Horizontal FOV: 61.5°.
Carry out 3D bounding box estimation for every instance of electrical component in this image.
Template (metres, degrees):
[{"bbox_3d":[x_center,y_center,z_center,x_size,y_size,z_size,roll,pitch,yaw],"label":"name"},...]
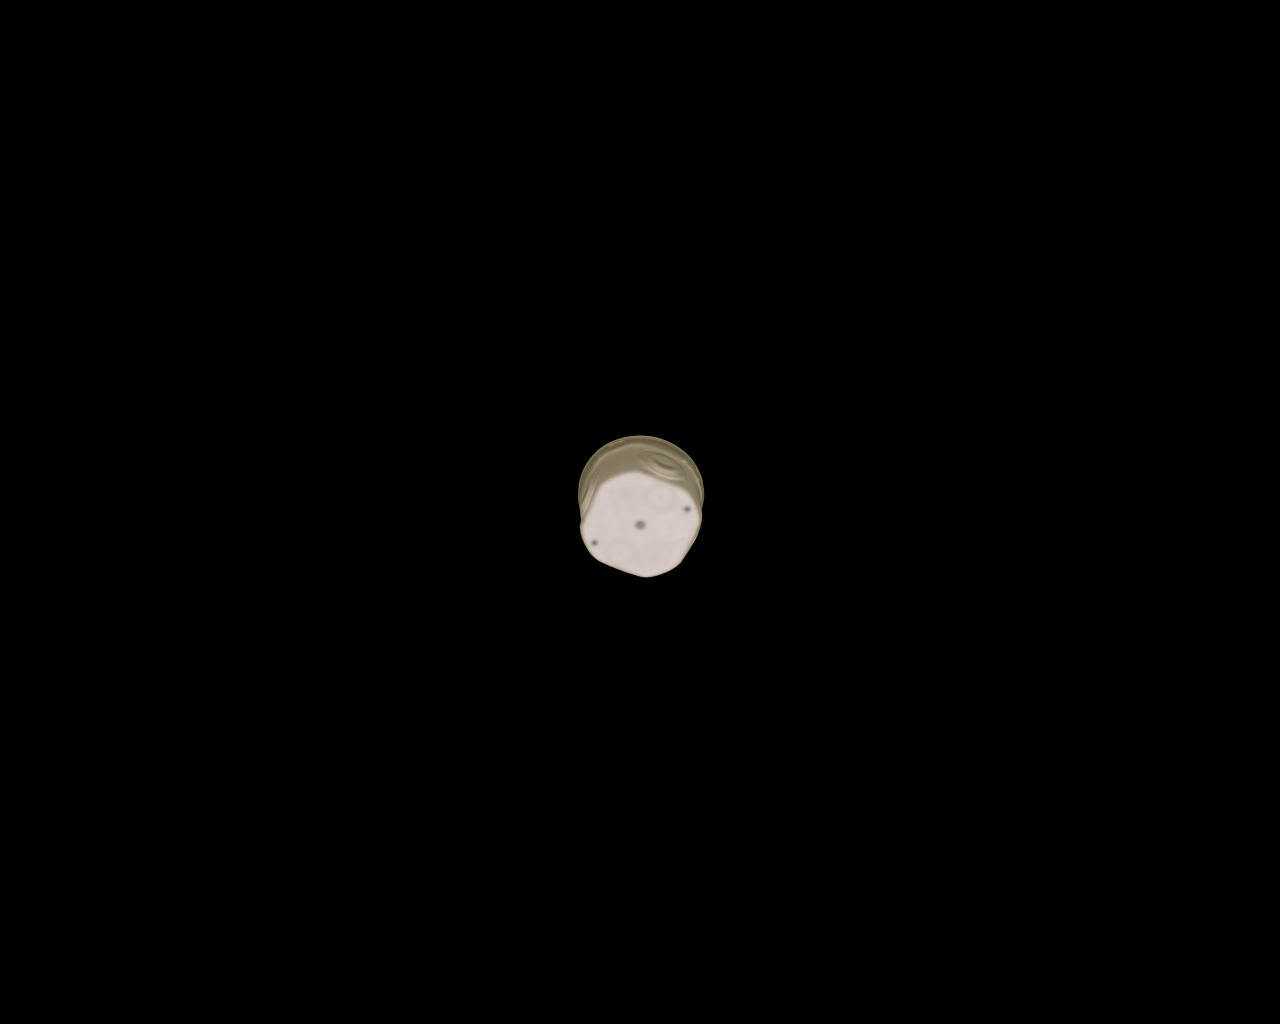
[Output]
[{"bbox_3d":[0.001,-0.003,0.650,0.080,0.080,0.051,0,25,0],"label":"electrical component"}]
